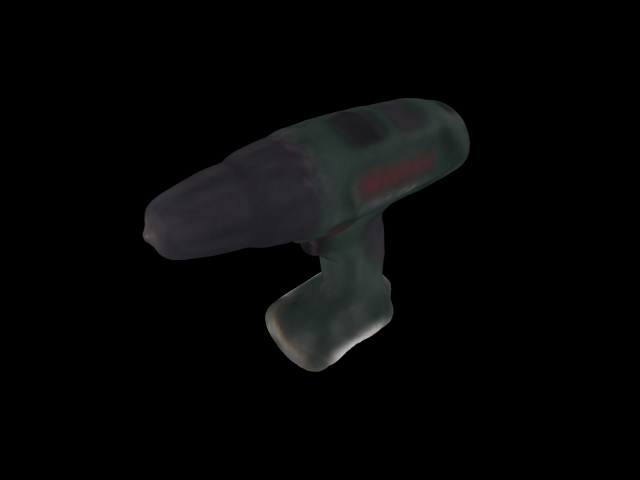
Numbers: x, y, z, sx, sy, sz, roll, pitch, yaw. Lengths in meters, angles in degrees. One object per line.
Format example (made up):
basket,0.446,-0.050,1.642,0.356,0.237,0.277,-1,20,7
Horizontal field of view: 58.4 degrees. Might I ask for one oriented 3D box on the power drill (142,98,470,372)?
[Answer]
power drill,0.004,0.001,0.400,0.230,0.208,0.075,-33,58,-23
